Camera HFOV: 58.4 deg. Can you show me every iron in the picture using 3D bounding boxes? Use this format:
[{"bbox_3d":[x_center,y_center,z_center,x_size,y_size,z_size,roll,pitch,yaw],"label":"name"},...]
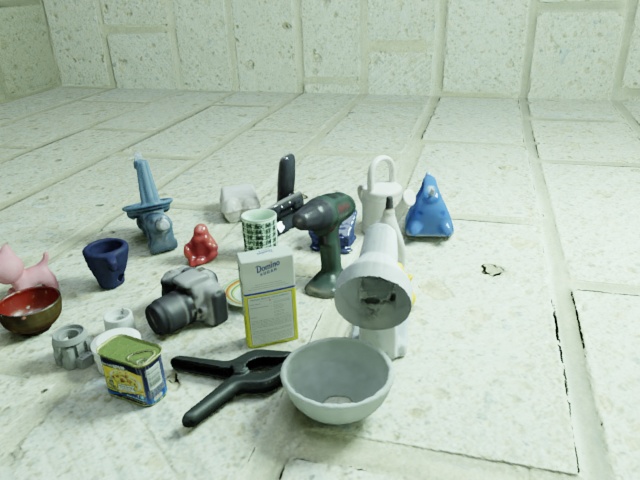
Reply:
[{"bbox_3d":[0.272,-0.102,1.436,0.118,0.141,0.258,1,25,6],"label":"iron"}]

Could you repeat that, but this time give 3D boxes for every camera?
[{"bbox_3d":[-0.263,0.109,1.073,0.142,0.101,0.137,21,33,39],"label":"camera"}]

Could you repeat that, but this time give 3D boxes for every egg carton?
[{"bbox_3d":[-0.219,-0.103,1.555,0.107,0.069,0.150,-7,26,-11],"label":"egg carton"}]

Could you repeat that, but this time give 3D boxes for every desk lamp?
[{"bbox_3d":[0.094,0.093,0.951,0.117,0.214,0.203,2,26,9],"label":"desk lamp"}]

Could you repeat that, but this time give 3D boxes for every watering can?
[{"bbox_3d":[0.158,-0.111,1.402,0.172,0.194,0.101,11,28,25],"label":"watering can"}]

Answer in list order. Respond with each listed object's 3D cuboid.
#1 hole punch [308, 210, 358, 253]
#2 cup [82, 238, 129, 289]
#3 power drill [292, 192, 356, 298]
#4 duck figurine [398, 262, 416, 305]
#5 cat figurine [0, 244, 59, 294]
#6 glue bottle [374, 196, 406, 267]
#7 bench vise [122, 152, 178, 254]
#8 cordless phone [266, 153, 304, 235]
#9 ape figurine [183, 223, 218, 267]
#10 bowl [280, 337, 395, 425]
[{"bbox_3d":[0.033,-0.028,1.355,0.108,0.091,0.101,6,27,17],"label":"hole punch"},{"bbox_3d":[-0.437,0.059,1.198,0.092,0.095,0.117,-16,29,-27],"label":"cup"},{"bbox_3d":[0.011,0.004,1.151,0.075,0.208,0.230,9,27,21],"label":"power drill"},{"bbox_3d":[0.137,0.081,1.123,0.104,0.086,0.078,12,29,26],"label":"duck figurine"},{"bbox_3d":[-0.615,0.062,1.175,0.128,0.118,0.067,-18,30,-30],"label":"cat figurine"},{"bbox_3d":[0.145,-0.013,1.219,0.078,0.173,0.037,-4,25,-5],"label":"glue bottle"},{"bbox_3d":[-0.394,-0.093,1.368,0.206,0.220,0.122,20,33,38],"label":"bench vise"},{"bbox_3d":[-0.107,-0.119,1.446,0.093,0.185,0.148,12,29,28],"label":"cordless phone"},{"bbox_3d":[-0.269,0.006,1.301,0.077,0.092,0.076,5,26,14],"label":"ape figurine"},{"bbox_3d":[0.027,0.220,0.851,0.167,0.075,0.167,-1,25,1],"label":"bowl"}]
